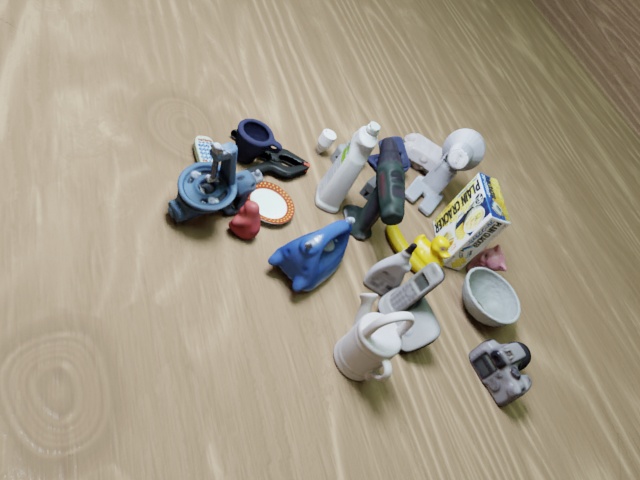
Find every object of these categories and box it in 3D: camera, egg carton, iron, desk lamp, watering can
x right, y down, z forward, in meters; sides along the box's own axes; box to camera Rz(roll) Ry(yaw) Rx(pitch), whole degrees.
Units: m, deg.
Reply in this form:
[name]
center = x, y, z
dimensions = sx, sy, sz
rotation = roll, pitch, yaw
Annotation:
[camera]
center = 0.445, 0.291, 1.333
dimensions = 0.137, 0.100, 0.143
rotation = -8, 59, -37
[egg carton]
center = 0.312, -0.258, 1.741
dimensions = 0.150, 0.069, 0.107
rotation = 31, 43, -6
[iron]
center = 0.012, 0.005, 1.268
dimensions = 0.118, 0.141, 0.259
rotation = 46, 44, 10
[desk lamp]
center = 0.363, -0.201, 1.619
dimensions = 0.118, 0.213, 0.204
rotation = 39, 43, 3
[watering can]
center = 0.109, 0.188, 1.136
dimensions = 0.101, 0.194, 0.172
rotation = -17, 64, -41

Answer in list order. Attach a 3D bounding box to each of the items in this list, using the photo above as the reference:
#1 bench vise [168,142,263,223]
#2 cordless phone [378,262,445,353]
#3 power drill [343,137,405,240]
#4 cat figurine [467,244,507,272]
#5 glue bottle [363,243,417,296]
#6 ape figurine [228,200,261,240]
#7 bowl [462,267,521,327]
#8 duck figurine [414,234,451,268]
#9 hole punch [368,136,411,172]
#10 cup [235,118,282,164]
[bench vise]
center = -0.205, -0.138, 1.193
dimensions = 0.121, 0.219, 0.208
rotation = 41, 43, 5
[cordless phone]
center = 0.221, 0.146, 1.250
dimensions = 0.094, 0.185, 0.147
rotation = -9, 59, -37
[power drill]
center = 0.138, -0.109, 1.399
dimensions = 0.076, 0.208, 0.229
rotation = 12, 48, -24
[cat figurine]
center = 0.451, 0.041, 1.539
dimensions = 0.067, 0.117, 0.127
rotation = 15, 47, -21
[glue bottle]
center = 0.170, 0.061, 1.299
dimensions = 0.078, 0.173, 0.037
rotation = 33, 43, -3
[ape figurine]
center = -0.156, -0.051, 1.243
dimensions = 0.078, 0.092, 0.076
rotation = -16, 63, -40
[bowl]
center = 0.420, 0.156, 1.452
dimensions = 0.168, 0.074, 0.167
rotation = 18, 46, -19
[duck figurine]
center = 0.295, 0.020, 1.479
dimensions = 0.078, 0.086, 0.104
rotation = -20, 66, -42
[hole punch]
center = 0.208, -0.234, 1.638
dimensions = 0.109, 0.091, 0.101
rotation = -19, 66, -42
[cup]
center = -0.157, -0.226, 1.391
dimensions = 0.118, 0.095, 0.092
rotation = 27, 44, -11
